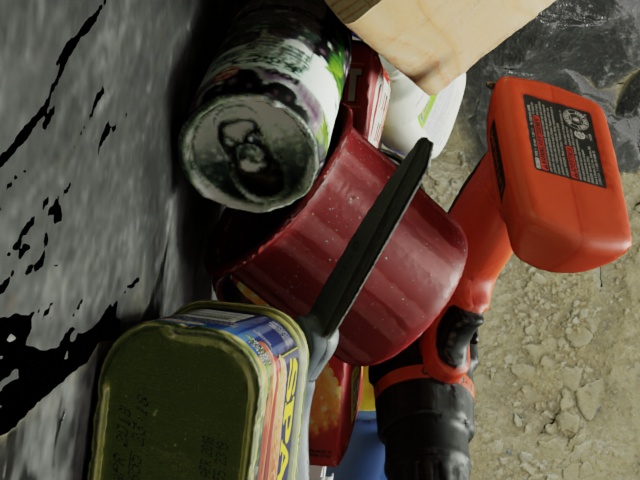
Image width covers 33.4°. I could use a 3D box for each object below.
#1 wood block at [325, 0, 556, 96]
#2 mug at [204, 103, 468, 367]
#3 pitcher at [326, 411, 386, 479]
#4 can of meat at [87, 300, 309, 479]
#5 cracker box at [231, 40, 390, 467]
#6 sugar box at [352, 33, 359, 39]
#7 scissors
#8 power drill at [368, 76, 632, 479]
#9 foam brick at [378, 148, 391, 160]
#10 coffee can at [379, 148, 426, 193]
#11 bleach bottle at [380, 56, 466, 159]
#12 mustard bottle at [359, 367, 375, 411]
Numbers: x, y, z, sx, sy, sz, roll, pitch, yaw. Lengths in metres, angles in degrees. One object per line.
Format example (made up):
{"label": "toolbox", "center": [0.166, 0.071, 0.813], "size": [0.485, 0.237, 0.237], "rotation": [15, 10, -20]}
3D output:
{"label": "wood block", "center": [0.041, -0.133, 0.451], "size": [0.091, 0.090, 0.206], "rotation": [54, 11, 8]}
{"label": "mug", "center": [0.002, 0.008, 0.473], "size": [0.117, 0.081, 0.093], "rotation": [-38, -157, 32]}
{"label": "pitcher", "center": [0.031, 0.181, 0.911], "size": [0.149, 0.145, 0.243], "rotation": [-74, 173, -48]}
{"label": "can of meat", "center": [-0.041, 0.073, 0.359], "size": [0.084, 0.057, 0.102], "rotation": [5, 91, -83]}
{"label": "cracker box", "center": [-0.004, 0.001, 0.603], "size": [0.164, 0.072, 0.214], "rotation": [-41, 137, -83]}
{"label": "sugar box", "center": [0.037, -0.190, 0.690], "size": [0.093, 0.048, 0.176], "rotation": [-74, -174, -61]}
{"label": "scissors", "center": [-0.002, 0.059, 0.406], "size": [0.202, 0.016, 0.096], "rotation": [-48, -133, 42]}
{"label": "power drill", "center": [0.075, 0.030, 0.516], "size": [0.188, 0.057, 0.184], "rotation": [119, -22, -46]}
{"label": "foam brick", "center": [0.025, -0.052, 0.887], "size": [0.051, 0.053, 0.078], "rotation": [-44, 169, -8]}
{"label": "coffee can", "center": [0.045, -0.015, 0.993], "size": [0.140, 0.103, 0.103], "rotation": [79, 19, -74]}
{"label": "bleach bottle", "center": [0.073, -0.130, 0.863], "size": [0.250, 0.068, 0.102], "rotation": [22, 85, -80]}
{"label": "mustard bottle", "center": [0.019, 0.055, 0.801], "size": [0.191, 0.096, 0.058], "rotation": [-72, 180, -69]}
